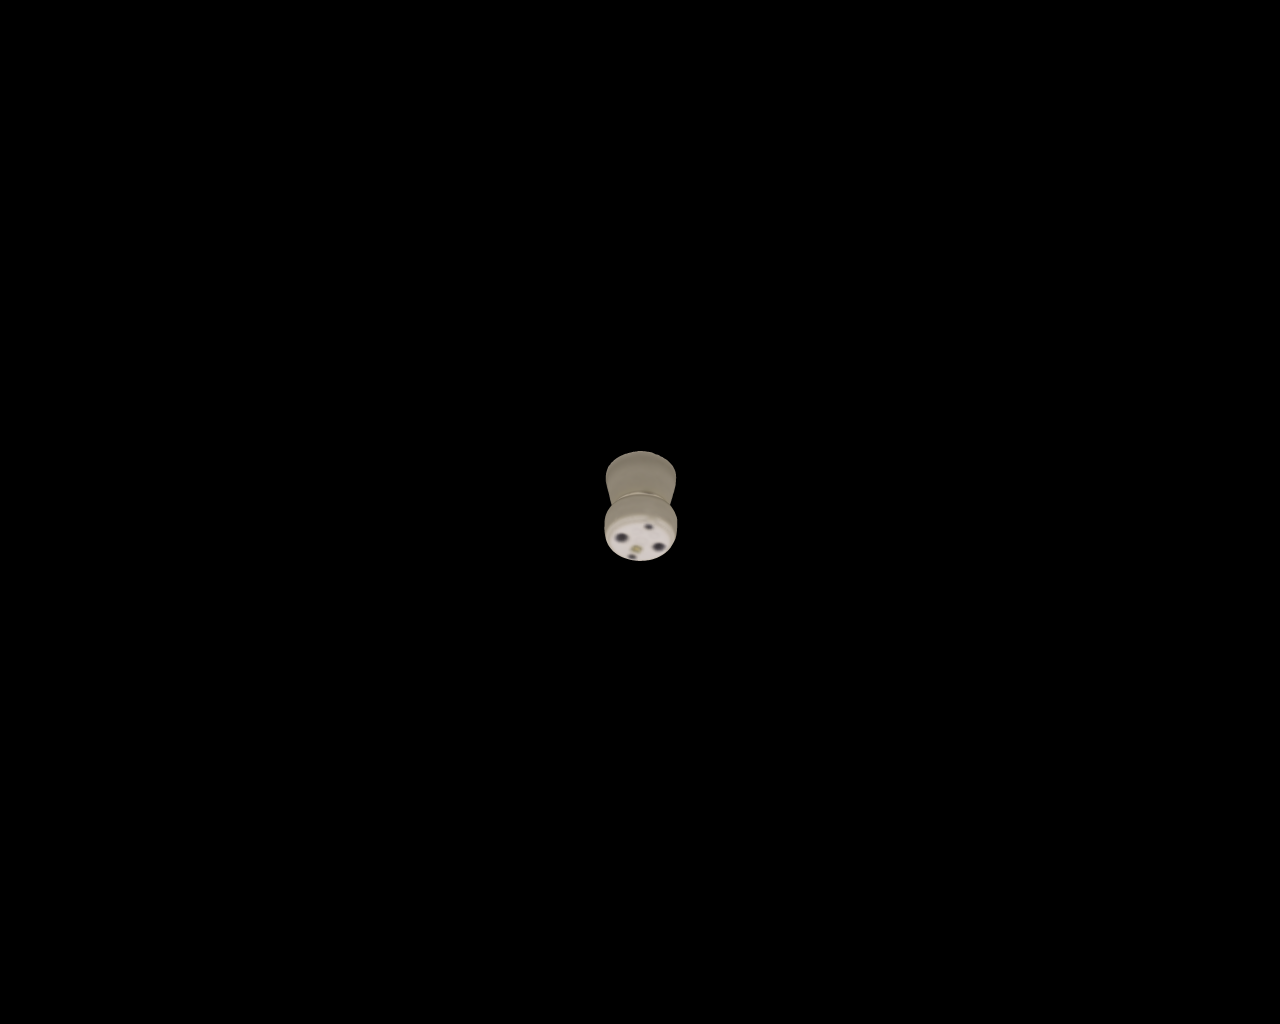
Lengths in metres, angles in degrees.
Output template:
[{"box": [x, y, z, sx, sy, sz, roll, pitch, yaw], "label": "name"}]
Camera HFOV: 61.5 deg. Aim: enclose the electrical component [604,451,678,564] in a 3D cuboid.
[{"box": [0.001, -0.003, 0.650, 0.045, 0.055, 0.044, 0, -42, 0], "label": "electrical component"}]
